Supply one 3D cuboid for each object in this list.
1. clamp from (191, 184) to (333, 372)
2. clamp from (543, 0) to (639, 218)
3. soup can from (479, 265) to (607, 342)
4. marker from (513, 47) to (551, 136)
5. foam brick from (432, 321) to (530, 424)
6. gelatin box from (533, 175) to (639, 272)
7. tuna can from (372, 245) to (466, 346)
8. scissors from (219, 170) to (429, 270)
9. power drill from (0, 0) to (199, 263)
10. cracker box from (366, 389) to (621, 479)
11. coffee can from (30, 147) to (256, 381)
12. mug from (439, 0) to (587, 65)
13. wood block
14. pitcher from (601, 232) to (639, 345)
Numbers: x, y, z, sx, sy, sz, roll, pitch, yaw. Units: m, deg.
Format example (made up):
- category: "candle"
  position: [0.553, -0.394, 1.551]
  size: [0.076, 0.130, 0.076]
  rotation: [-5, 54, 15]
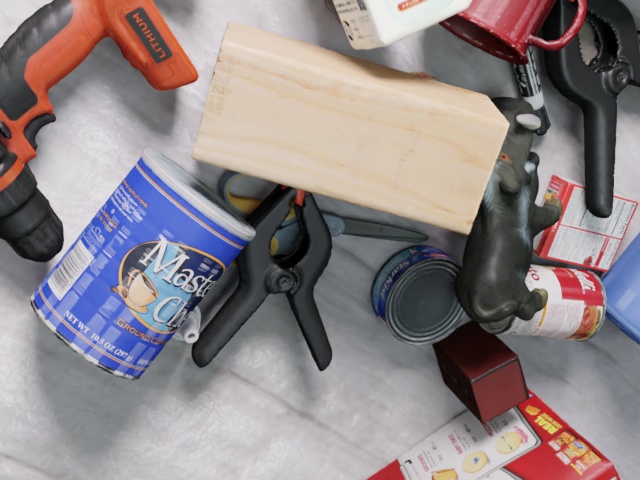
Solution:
- category: "clamp"
  position: [-0.026, 0.035, 0.864]
  size: [0.120, 0.039, 0.171]
  rotation: [12, 109, -30]
- category: "clamp"
  position: [0.245, -0.131, 0.922]
  size: [0.209, 0.036, 0.164]
  rotation: [43, 79, -29]
- category: "soup can"
  position: [0.201, 0.057, 0.979]
  size: [0.102, 0.069, 0.068]
  rotation: [6, 110, -26]
- category: "marker"
  position: [0.175, -0.142, 0.905]
  size: [0.020, 0.020, 0.121]
  rotation: [-28, 121, -10]
- category: "foam brick"
  position: [0.146, 0.119, 0.977]
  size: [0.051, 0.078, 0.053]
  rotation: [-26, 119, -10]
- category: "gelatin box"
  position: [0.242, -0.015, 0.987]
  size: [0.089, 0.030, 0.073]
  rotation: [12, 106, -28]
- category: "tuna can"
  position: [0.089, 0.049, 0.945]
  size: [0.086, 0.034, 0.086]
  rotation: [-10, 116, -20]
- category: "scissors"
  position: [-0.006, 0.001, 0.891]
  size: [0.201, 0.016, 0.096]
  rotation: [25, 102, -31]
- category: "power drill"
  position: [-0.181, -0.093, 0.743]
  size: [0.187, 0.057, 0.184]
  rotation: [-36, 125, -7]
- category: "cracker box"
  position: [0.148, 0.243, 0.983]
  size: [0.213, 0.164, 0.072]
  rotation: [-34, 120, -7]
- category: "coffee can"
  position: [-0.130, 0.018, 0.790]
  size: [0.102, 0.103, 0.140]
  rotation: [36, 95, -33]
- category: "mug"
  position: [0.149, -0.188, 0.820]
  size: [0.081, 0.117, 0.093]
  rotation: [-60, 153, 4]
- category: "wood block"
  position: [0.019, -0.083, 0.780]
  size: [0.206, 0.091, 0.090]
  rotation: [15, 108, -8]
- category: "pitcher"
  position: [0.367, -0.003, 0.991]
  size: [0.149, 0.145, 0.243]
  rotation: [40, 96, -13]
